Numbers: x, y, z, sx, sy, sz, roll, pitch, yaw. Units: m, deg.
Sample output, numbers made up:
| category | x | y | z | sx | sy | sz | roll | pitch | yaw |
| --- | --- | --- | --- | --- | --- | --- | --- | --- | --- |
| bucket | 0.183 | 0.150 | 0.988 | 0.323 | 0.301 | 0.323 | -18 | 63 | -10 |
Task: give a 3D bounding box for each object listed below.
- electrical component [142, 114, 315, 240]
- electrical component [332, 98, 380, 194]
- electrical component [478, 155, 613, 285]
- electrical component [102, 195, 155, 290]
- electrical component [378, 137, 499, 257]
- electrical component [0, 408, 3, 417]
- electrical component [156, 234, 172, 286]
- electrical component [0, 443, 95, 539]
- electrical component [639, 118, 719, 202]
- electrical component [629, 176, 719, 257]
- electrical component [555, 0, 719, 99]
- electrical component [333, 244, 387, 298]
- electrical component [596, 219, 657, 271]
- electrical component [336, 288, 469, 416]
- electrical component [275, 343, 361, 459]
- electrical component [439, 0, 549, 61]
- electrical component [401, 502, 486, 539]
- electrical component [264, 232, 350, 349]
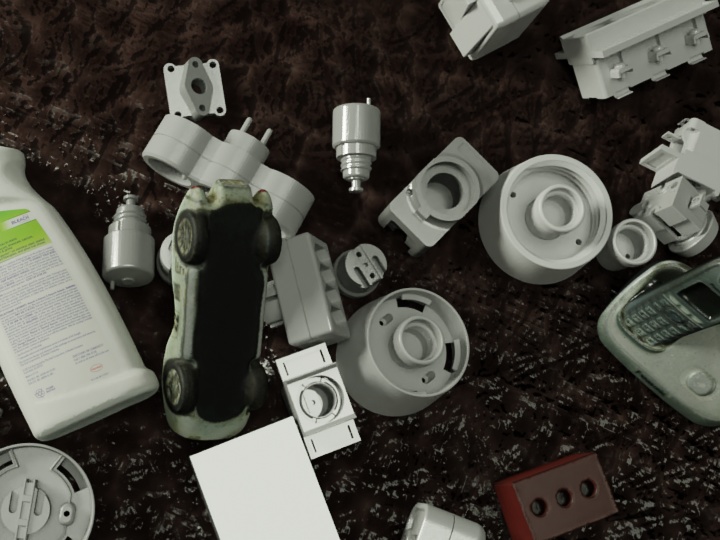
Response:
| category | x | y | z | sx | sy | sz | roll | pitch | yaw |
| --- | --- | --- | --- | --- | --- | --- | --- | --- | --- |
| electrical component | -0.098 | -0.089 | 0.872 | 0.138 | 0.052 | 0.073 | 29 | 76 | -4 |
| electrical component | -0.003 | -0.103 | 0.899 | 0.040 | 0.040 | 0.078 | 2 | 79 | -10 |
| electrical component | 0.161 | -0.046 | 0.910 | 0.108 | 0.060 | 0.108 | 2 | 79 | -10 |
| electrical component | -0.182 | -0.023 | 0.851 | 0.040 | 0.040 | 0.078 | 1 | 65 | -11 |
| electrical component | 0.066 | -0.061 | 0.897 | 0.050 | 0.056 | 0.089 | 45 | 75 | 0 |
| electrical component | -0.301 | 0.086 | 0.797 | 0.077 | 0.044 | 0.079 | 35 | 102 | -3 |
| electrical component | -0.141 | -0.009 | 0.852 | 0.040 | 0.046 | 0.040 | 2 | 79 | -10 |
| electrical component | -0.244 | 0.177 | 0.789 | 0.099 | 0.064 | 0.099 | 2 | 79 | -11 |
| electrical component | 0.297 | -0.096 | 0.955 | 0.081 | 0.042 | 0.063 | 26 | 74 | -6 |
| electrical component | 0.277 | -0.044 | 0.934 | 0.055 | 0.066 | 0.048 | 40 | 56 | -16 |
| electrical component | 0.247 | -0.199 | 0.952 | 0.121 | 0.079 | 0.063 | -25 | 107 | -14 |
| electrical component | 0.000 | 0.000 | 0.877 | 0.040 | 0.046 | 0.040 | 2 | 79 | -12 |
| electrical component | 0.227 | -0.020 | 0.925 | 0.040 | 0.046 | 0.040 | 2 | 79 | -10 |
| electrical component | 0.037 | 0.065 | 0.876 | 0.099 | 0.064 | 0.099 | 7 | 69 | -20 |
| electrical component | -0.035 | 0.103 | 0.843 | 0.042 | 0.064 | 0.081 | -19 | 83 | -13 |
| electrical component | 0.111 | -0.228 | 0.915 | 0.061 | 0.096 | 0.061 | -30 | 87 | -14 |
| electrical component | 0.059 | 0.238 | 0.841 | 0.059 | 0.054 | 0.095 | 22 | 76 | -6 |
| electrical component | -0.058 | 0.024 | 0.860 | 0.076 | 0.047 | 0.083 | -18 | 75 | 13 |
